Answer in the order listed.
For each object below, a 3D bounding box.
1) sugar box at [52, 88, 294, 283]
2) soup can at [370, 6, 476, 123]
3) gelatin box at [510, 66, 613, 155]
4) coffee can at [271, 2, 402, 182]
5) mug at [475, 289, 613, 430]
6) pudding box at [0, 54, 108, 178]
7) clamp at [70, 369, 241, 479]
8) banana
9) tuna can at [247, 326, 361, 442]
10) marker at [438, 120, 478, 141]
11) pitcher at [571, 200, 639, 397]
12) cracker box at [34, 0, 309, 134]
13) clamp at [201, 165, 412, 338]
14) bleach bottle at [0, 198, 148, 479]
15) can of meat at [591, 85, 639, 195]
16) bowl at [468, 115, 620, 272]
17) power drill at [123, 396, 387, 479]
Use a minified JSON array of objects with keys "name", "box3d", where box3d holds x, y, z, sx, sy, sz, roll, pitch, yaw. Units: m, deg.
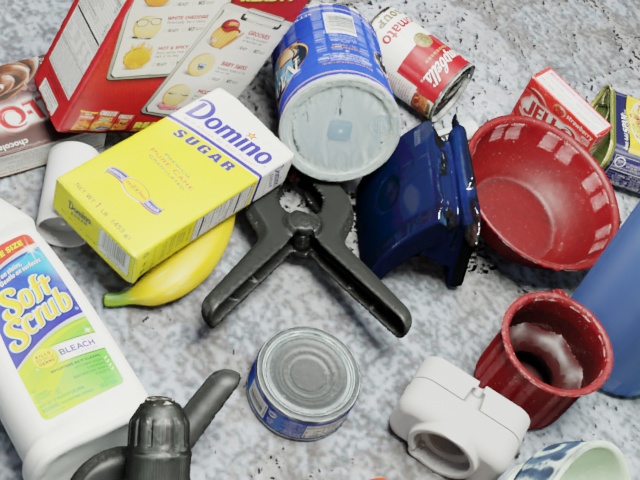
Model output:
[{"name":"sugar box","box3d":[-0.113,-0.048,0.850,0.093,0.048,0.176,43,56,13]},{"name":"soup can","box3d":[0.090,-0.171,1.035,0.102,0.069,0.068,39,54,13]},{"name":"gelatin box","box3d":[0.228,-0.111,1.031,0.030,0.073,0.089,-31,70,-32]},{"name":"coffee can","box3d":[0.011,-0.132,0.938,0.102,0.103,0.140,7,37,-12]},{"name":"mug","box3d":[0.179,0.093,0.868,0.093,0.082,0.117,21,53,-2]},{"name":"pudding box","box3d":[-0.248,-0.107,0.905,0.113,0.039,0.090,-23,65,-29]},{"name":"clamp","box3d":[-0.112,0.161,0.735,0.171,0.039,0.120,-12,90,-24]},{"name":"banana","box3d":[-0.106,-0.014,0.885,0.069,0.037,0.197,25,53,1]},{"name":"tuna can","box3d":[-0.012,0.110,0.828,0.086,0.034,0.086,8,54,-12]},{"name":"marker","box3d":[0.099,-0.090,1.011,0.120,0.020,0.020,-20,64,-27]},{"name":"pitcher","box3d":[0.292,0.019,0.853,0.149,0.243,0.145,-14,61,-25]},{"name":"cracker box","box3d":[-0.112,-0.179,0.862,0.163,0.214,0.072,-4,54,-45]},{"name":"clamp","box3d":[-0.006,0.001,0.885,0.164,0.036,0.210,10,44,-6]},{"name":"bleach bottle","box3d":[-0.225,0.056,0.785,0.102,0.068,0.251,-22,63,-34]},{"name":"can of meat","box3d":[0.311,-0.094,1.055,0.084,0.058,0.102,17,53,-8]},{"name":"bowl","box3d":[0.189,-0.033,0.967,0.162,0.055,0.162,12,57,-20]},{"name":"power drill","box3d":[-0.042,0.197,0.707,0.187,0.057,0.184,3,87,-15]}]
